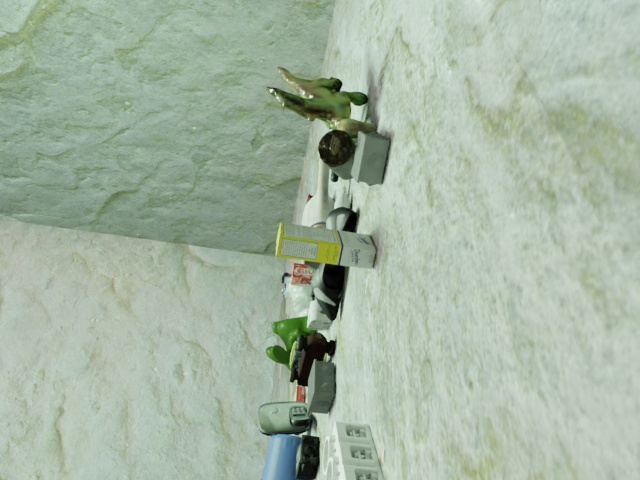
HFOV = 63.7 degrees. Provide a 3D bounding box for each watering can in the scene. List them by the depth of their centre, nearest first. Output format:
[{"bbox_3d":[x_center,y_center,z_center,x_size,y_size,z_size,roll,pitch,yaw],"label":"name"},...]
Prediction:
[{"bbox_3d":[0.004,-0.069,1.361,0.230,0.104,0.339,-91,3,-53],"label":"watering can"}]

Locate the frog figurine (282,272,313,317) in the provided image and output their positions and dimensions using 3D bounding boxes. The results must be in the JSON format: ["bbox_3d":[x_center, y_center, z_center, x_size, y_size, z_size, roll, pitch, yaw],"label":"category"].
[{"bbox_3d":[-0.056,0.192,1.779,0.162,0.123,0.135,42,122,39],"label":"frog figurine"}]

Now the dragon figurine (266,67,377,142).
[{"bbox_3d":[-0.024,-0.333,1.201,0.243,0.415,0.120,-6,-54,-57],"label":"dragon figurine"}]
